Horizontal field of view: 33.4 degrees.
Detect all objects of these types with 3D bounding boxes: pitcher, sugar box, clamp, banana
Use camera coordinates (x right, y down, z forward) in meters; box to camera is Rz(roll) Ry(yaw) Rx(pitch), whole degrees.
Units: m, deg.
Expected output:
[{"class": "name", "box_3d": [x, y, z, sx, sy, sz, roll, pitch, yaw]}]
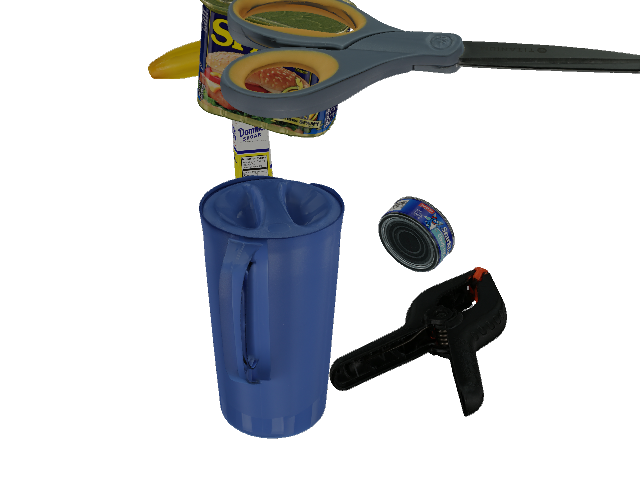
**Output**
[{"class": "pitcher", "box_3d": [-0.050, 0.072, 1.023, 0.149, 0.243, 0.145, -14, 31, -25]}, {"class": "sugar box", "box_3d": [-0.080, -0.080, 1.276, 0.048, 0.176, 0.093, -8, 26, -5]}, {"class": "clamp", "box_3d": [0.101, 0.076, 0.816, 0.120, 0.039, 0.171, 19, 41, 35]}, {"class": "banana", "box_3d": [-0.078, -0.182, 1.090, 0.198, 0.037, 0.069, 10, 44, 20]}]

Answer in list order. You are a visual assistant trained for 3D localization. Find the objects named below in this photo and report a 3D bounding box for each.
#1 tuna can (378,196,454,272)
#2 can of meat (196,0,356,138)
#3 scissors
[{"class": "tuna can", "box_3d": [0.109, -0.006, 1.226, 0.086, 0.086, 0.033, 0, 35, 48]}, {"class": "can of meat", "box_3d": [-0.032, -0.123, 0.716, 0.102, 0.084, 0.057, 18, 40, 10]}, {"class": "scissors", "box_3d": [0.042, -0.077, 0.488, 0.202, 0.016, 0.096, 16, 49, 18]}]
